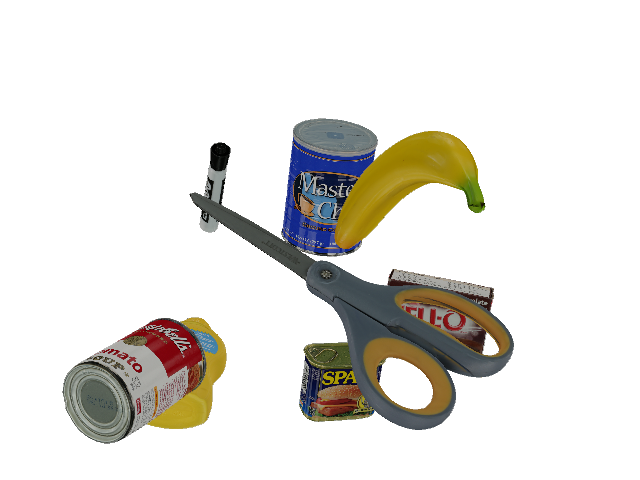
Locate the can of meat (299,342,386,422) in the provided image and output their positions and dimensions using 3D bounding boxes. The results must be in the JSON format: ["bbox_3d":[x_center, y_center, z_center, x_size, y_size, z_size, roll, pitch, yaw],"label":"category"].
[{"bbox_3d":[0.026,0.180,1.357,0.102,0.084,0.057,0,24,-18],"label":"can of meat"}]

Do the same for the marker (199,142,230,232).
[{"bbox_3d":[-0.103,-0.052,1.043,0.020,0.020,0.121,0,-38,-13],"label":"marker"}]

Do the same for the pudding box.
[{"bbox_3d":[0.122,0.085,1.139,0.113,0.090,0.039,9,23,7],"label":"pudding box"}]

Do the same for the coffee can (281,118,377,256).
[{"bbox_3d":[0.010,-0.066,1.309,0.102,0.140,0.103,6,27,-3],"label":"coffee can"}]

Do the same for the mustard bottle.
[{"bbox_3d":[-0.161,0.143,1.246,0.096,0.058,0.191,5,25,4],"label":"mustard bottle"}]

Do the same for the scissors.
[{"bbox_3d":[0.002,0.038,0.573,0.202,0.096,0.016,20,-40,9],"label":"scissors"}]

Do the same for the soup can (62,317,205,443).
[{"bbox_3d":[-0.146,0.110,0.845,0.069,0.068,0.102,0,15,28],"label":"soup can"}]

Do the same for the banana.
[{"bbox_3d":[0.060,-0.041,0.796,0.037,0.069,0.198,20,-17,-21],"label":"banana"}]
